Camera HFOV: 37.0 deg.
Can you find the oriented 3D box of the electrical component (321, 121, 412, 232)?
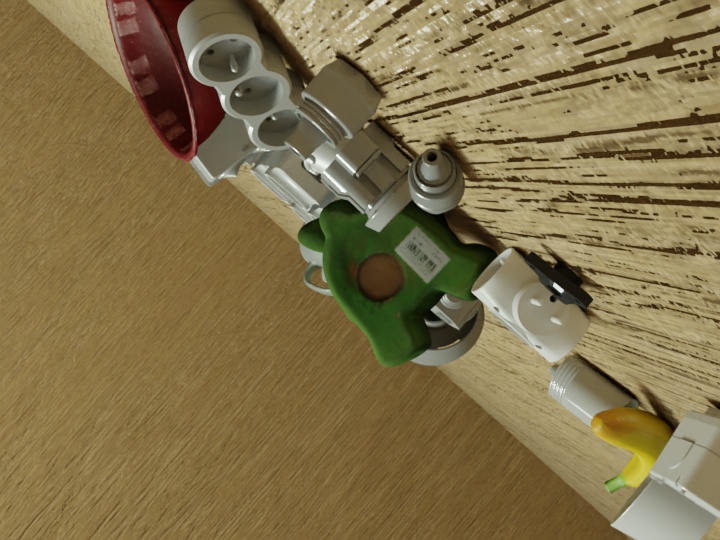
[{"bbox_3d":[0.011,-0.065,0.763,0.057,0.058,0.078,44,176,0],"label":"electrical component"}]

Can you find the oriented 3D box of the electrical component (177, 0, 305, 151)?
[{"bbox_3d":[-0.083,-0.152,0.777,0.138,0.052,0.073,48,-161,-56],"label":"electrical component"}]

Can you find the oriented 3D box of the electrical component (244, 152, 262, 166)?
[{"bbox_3d":[-0.139,-0.163,1.065,0.121,0.063,0.079,40,177,-22],"label":"electrical component"}]

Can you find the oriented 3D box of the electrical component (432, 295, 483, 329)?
[{"bbox_3d":[0.081,0.013,0.999,0.080,0.051,0.080,41,176,3],"label":"electrical component"}]

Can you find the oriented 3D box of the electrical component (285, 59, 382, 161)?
[{"bbox_3d":[-0.020,-0.096,0.668,0.043,0.062,0.043,41,176,3],"label":"electrical component"}]

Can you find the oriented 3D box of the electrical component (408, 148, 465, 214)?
[{"bbox_3d":[0.046,-0.058,0.658,0.035,0.035,0.061,40,173,16],"label":"electrical component"}]

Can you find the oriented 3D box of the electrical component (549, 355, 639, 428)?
[{"bbox_3d":[0.201,0.109,0.951,0.081,0.043,0.043,38,175,35],"label":"electrical component"}]

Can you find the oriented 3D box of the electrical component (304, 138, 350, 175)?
[{"bbox_3d":[-0.009,-0.086,0.825,0.062,0.048,0.048,32,173,20],"label":"electrical component"}]

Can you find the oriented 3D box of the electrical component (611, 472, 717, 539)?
[{"bbox_3d":[0.245,0.174,0.847,0.064,0.099,0.099,35,176,2],"label":"electrical component"}]

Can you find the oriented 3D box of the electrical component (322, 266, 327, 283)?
[{"bbox_3d":[0.000,0.000,0.958,0.062,0.048,0.048,28,175,6],"label":"electrical component"}]

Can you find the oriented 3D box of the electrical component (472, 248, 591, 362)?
[{"bbox_3d":[0.123,0.026,0.752,0.077,0.044,0.079,42,179,-5],"label":"electrical component"}]

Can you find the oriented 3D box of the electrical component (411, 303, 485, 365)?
[{"bbox_3d":[0.074,0.043,1.067,0.099,0.099,0.064,40,170,18],"label":"electrical component"}]

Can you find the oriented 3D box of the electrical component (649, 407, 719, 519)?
[{"bbox_3d":[0.249,0.136,0.693,0.096,0.061,0.062,33,177,-3],"label":"electrical component"}]

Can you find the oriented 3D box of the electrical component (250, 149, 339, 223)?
[{"bbox_3d":[-0.041,-0.083,1.051,0.105,0.060,0.186,42,176,-15],"label":"electrical component"}]

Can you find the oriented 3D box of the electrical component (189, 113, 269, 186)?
[{"bbox_3d":[-0.129,-0.138,0.992,0.099,0.100,0.048,53,171,-7],"label":"electrical component"}]
